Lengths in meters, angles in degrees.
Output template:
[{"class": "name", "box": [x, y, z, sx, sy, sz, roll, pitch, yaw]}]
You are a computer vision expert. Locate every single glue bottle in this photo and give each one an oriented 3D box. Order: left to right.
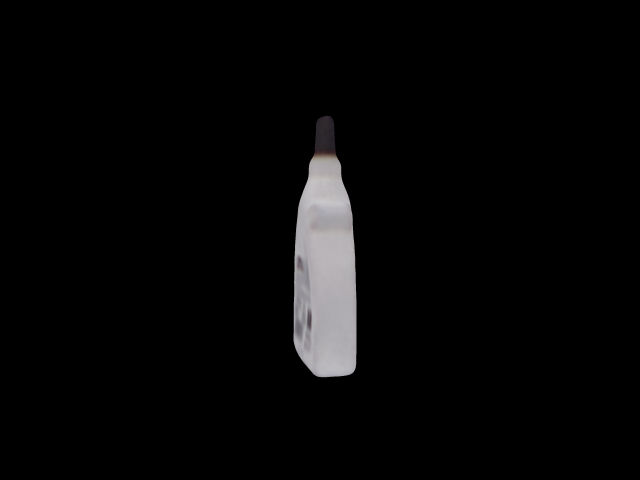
[{"class": "glue bottle", "box": [0.004, 0.001, 0.400, 0.037, 0.173, 0.078, -2, 7, -13]}]
